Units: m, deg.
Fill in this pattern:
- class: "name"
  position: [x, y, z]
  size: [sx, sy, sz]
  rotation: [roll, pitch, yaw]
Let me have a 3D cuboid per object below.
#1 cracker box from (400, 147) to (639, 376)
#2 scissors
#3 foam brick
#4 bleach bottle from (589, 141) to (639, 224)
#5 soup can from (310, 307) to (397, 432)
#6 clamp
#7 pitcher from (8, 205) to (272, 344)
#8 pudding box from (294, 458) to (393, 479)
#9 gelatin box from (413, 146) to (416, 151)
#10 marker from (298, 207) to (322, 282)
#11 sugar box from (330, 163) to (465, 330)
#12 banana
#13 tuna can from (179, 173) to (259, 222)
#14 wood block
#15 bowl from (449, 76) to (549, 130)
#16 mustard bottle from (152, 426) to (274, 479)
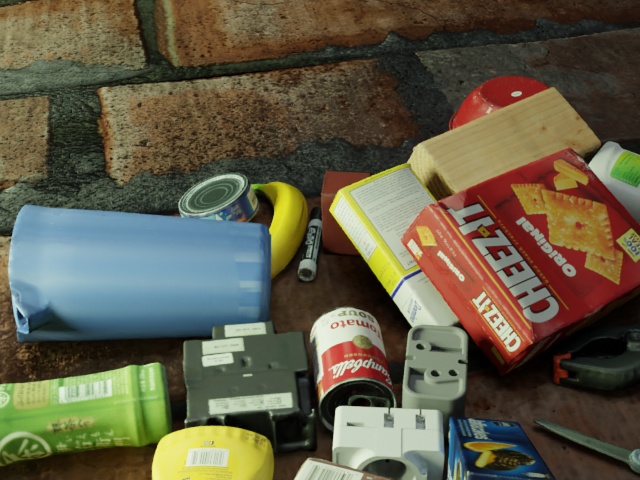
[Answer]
- class: "cracker box"
  position: [0.211, 0.012, 1.027]
  size: [0.213, 0.072, 0.164]
  rotation: [-22, 66, -35]
- class: "scissors"
  position: [0.289, 0.181, 0.898]
  size: [0.096, 0.016, 0.202]
  rotation: [-28, 43, -35]
- class: "foam brick"
  position: [0.030, -0.030, 1.149]
  size: [0.051, 0.078, 0.053]
  rotation: [2, 34, 6]
- class: "bleach bottle"
  position: [0.411, -0.029, 1.151]
  size: [0.251, 0.068, 0.102]
  rotation: [21, 40, 24]
- class: "soup can"
  position: [0.028, 0.116, 0.954]
  size: [0.068, 0.068, 0.102]
  rotation: [-4, 35, -3]
- class: "clamp"
  position: [0.296, 0.098, 0.997]
  size: [0.171, 0.039, 0.120]
  rotation: [-5, 23, -1]
- class: "pitcher"
  position: [-0.169, 0.029, 1.035]
  size: [0.242, 0.145, 0.149]
  rotation: [1, 76, -3]
- class: "pudding box"
  position: [0.036, 0.217, 0.793]
  size: [0.114, 0.090, 0.039]
  rotation: [13, 36, 20]
- class: "gelatin box"
  position: [0.167, -0.096, 1.277]
  size: [0.073, 0.030, 0.089]
  rotation: [-24, 42, -29]
- class: "marker"
  position: [-0.008, 0.001, 1.156]
  size: [0.020, 0.020, 0.121]
  rotation: [3, 36, 6]
- class: "sugar box"
  position: [0.097, 0.012, 1.057]
  size: [0.093, 0.048, 0.176]
  rotation: [-23, 70, -28]
- class: "banana"
  position: [-0.046, -0.013, 1.167]
  size: [0.070, 0.037, 0.197]
  rotation: [-25, 29, 15]
- class: "tuna can"
  position: [-0.112, -0.039, 1.183]
  size: [0.086, 0.033, 0.086]
  rotation: [-16, 31, 10]
- class: "wood block"
  position: [0.196, -0.083, 1.183]
  size: [0.205, 0.091, 0.090]
  rotation: [-25, 69, -29]
- class: "bowl"
  position: [0.245, -0.163, 1.349]
  size: [0.162, 0.055, 0.162]
  rotation: [-1, 36, 1]
- class: "mustard bottle"
  position: [-0.092, 0.228, 0.808]
  size: [0.096, 0.058, 0.191]
  rotation: [0, 35, 5]
